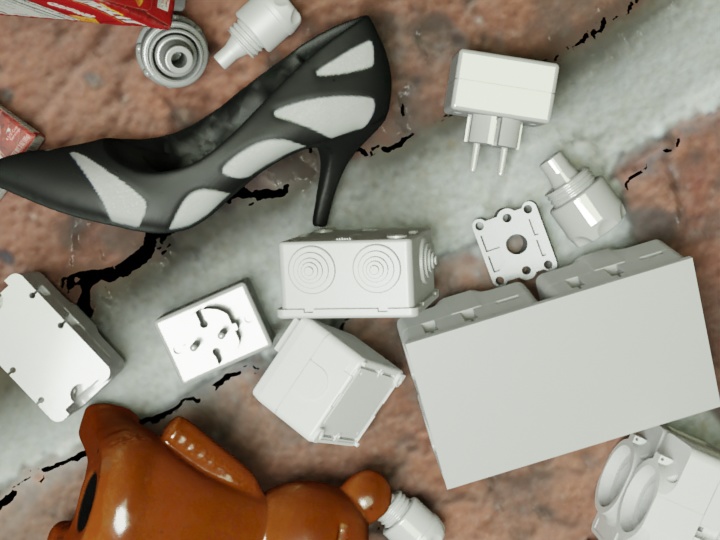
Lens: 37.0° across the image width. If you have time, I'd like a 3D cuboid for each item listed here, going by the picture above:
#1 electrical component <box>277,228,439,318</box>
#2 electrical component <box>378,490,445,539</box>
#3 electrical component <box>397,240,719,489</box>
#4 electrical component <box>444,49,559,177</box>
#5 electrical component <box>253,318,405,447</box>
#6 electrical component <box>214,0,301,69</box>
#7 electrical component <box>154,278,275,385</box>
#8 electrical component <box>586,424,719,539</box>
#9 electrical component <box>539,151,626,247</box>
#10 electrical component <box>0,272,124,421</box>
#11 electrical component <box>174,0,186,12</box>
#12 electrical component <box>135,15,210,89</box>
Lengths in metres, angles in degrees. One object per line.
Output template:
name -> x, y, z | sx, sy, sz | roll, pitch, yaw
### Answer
electrical component -> 0.000, 0.000, 0.687 | 0.100, 0.100, 0.048 | -1, 96, 13
electrical component -> 0.028, 0.169, 0.738 | 0.061, 0.035, 0.035 | 43, 92, -2
electrical component -> 0.128, 0.059, 0.709 | 0.186, 0.060, 0.105 | -17, 108, -1
electrical component -> 0.090, -0.101, 0.714 | 0.066, 0.047, 0.076 | 8, 94, -2
electrical component -> -0.019, 0.073, 0.707 | 0.061, 0.096, 0.061 | 35, 93, 23
electrical component -> -0.070, -0.157, 0.710 | 0.061, 0.035, 0.035 | -41, 95, 3
electrical component -> -0.096, 0.042, 0.703 | 0.066, 0.076, 0.047 | -24, 95, 0
electrical component -> 0.182, 0.198, 0.710 | 0.060, 0.105, 0.186 | 24, 93, -4
electrical component -> 0.145, -0.050, 0.722 | 0.043, 0.043, 0.062 | -37, 93, 1
electrical component -> -0.205, 0.048, 0.708 | 0.050, 0.055, 0.089 | -43, 92, 0
electrical component -> -0.158, -0.200, 0.692 | 0.077, 0.066, 0.047 | 13, 94, 26
electrical component -> -0.119, -0.139, 0.693 | 0.048, 0.062, 0.048 | -4, 108, -13
